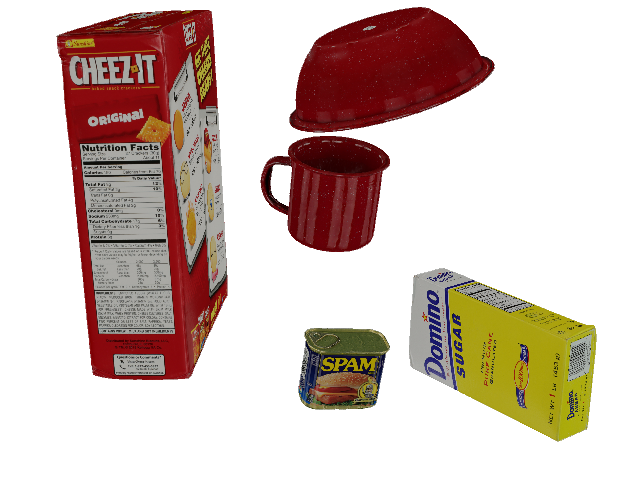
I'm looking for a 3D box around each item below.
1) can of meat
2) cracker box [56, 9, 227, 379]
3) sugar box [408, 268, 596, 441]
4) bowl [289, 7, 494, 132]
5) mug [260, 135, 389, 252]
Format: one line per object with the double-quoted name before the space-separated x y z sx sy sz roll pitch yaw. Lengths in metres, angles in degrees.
"can of meat" 0.026 0.157 1.301 0.102 0.084 0.057 2 24 -15
"cracker box" -0.110 -0.037 0.701 0.072 0.214 0.164 -1 16 4
"sugar box" 0.150 0.093 0.912 0.048 0.093 0.177 -13 22 -39
"bowl" 0.046 -0.136 0.808 0.162 0.055 0.162 -16 20 6
"mug" 0.001 -0.044 0.981 0.117 0.081 0.093 10 27 8
